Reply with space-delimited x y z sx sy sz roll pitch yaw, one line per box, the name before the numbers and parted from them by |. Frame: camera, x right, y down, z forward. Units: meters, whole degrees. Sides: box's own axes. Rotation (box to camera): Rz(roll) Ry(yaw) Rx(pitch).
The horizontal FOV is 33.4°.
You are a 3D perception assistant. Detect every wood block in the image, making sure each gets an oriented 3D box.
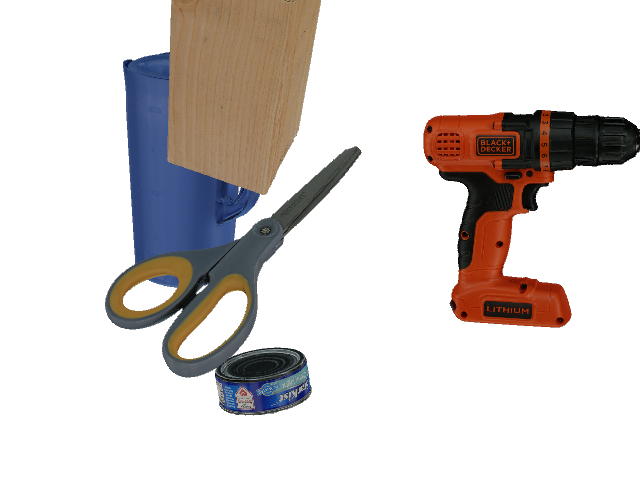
wood block | -0.059 -0.143 0.821 0.091 0.090 0.206 20 -37 6

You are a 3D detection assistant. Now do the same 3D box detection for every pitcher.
pitcher | -0.137 -0.074 1.144 0.145 0.243 0.149 0 23 -10

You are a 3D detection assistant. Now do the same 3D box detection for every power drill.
power drill | 0.183 -0.021 0.934 0.185 0.188 0.057 2 13 18

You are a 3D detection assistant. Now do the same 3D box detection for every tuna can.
tuna can | -0.052 0.127 0.972 0.086 0.034 0.086 -8 13 2

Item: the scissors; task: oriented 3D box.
scissors | -0.053 -0.001 0.631 0.096 0.016 0.201 12 46 17
